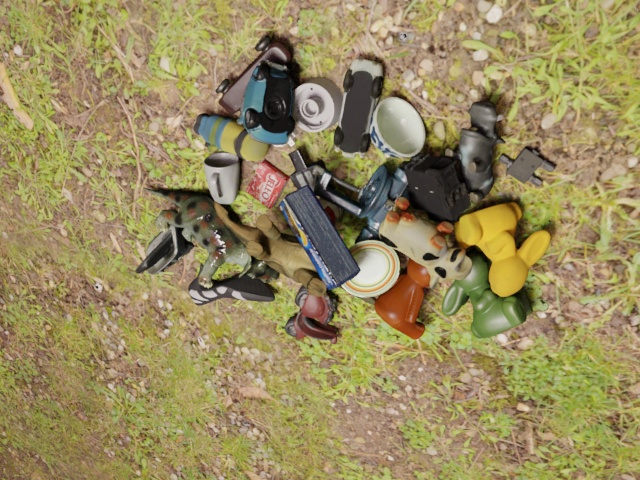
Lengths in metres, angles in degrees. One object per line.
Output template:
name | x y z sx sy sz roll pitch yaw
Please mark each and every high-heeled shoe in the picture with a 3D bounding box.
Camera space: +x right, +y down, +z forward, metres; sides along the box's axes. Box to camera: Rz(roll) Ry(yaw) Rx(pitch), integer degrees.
high-heeled shoe | -0.235 0.151 1.399 0.249 0.086 0.145 22 125 17

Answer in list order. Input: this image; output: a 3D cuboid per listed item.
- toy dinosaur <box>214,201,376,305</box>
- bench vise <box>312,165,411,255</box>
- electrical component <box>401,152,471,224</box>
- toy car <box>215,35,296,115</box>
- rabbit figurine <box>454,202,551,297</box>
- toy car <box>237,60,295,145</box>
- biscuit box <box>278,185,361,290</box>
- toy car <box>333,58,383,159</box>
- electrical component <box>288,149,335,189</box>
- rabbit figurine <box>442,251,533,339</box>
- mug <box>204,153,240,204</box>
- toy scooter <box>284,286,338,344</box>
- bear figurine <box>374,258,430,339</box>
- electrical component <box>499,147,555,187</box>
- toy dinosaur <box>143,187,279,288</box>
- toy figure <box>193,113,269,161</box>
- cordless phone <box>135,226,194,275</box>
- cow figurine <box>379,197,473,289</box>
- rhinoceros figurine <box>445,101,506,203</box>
toy dinosaur | -0.031 0.050 1.169 0.471 0.198 0.105 33 85 -12
bench vise | 0.082 -0.073 1.113 0.240 0.129 0.223 26 115 -11
electrical component | 0.223 -0.094 1.028 0.115 0.058 0.134 27 147 56
toy car | -0.137 -0.340 1.131 0.089 0.053 0.202 39 127 -23
rabbit figurine | 0.355 0.021 1.044 0.162 0.122 0.173 -12 76 -7
toy car | -0.115 -0.271 1.077 0.103 0.109 0.161 10 98 50
biscuit box | -0.002 -0.003 1.047 0.202 0.063 0.059 59 161 2
toy car | 0.077 -0.259 1.076 0.074 0.056 0.201 15 120 9
electrical component | -0.027 -0.144 1.180 0.075 0.048 0.119 -22 103 30
rabbit figurine | 0.338 0.109 1.126 0.159 0.121 0.170 -34 80 39
mug | -0.224 -0.132 1.243 0.081 0.110 0.107 0 126 4
toy scooter | -0.006 0.190 1.318 0.135 0.075 0.183 27 125 10
bear figurine | 0.210 0.103 1.175 0.196 0.131 0.120 -53 50 5
electrical component | 0.389 -0.143 1.015 0.094 0.021 0.063 35 122 6
toy dinosaur | -0.266 -0.032 1.306 0.192 0.131 0.405 -43 87 19
toy figure | -0.197 -0.226 1.190 0.180 0.089 0.082 22 127 10
cordless phone | -0.421 0.050 1.366 0.146 0.184 0.088 -35 102 32
cow figurine | 0.203 0.016 1.036 0.195 0.085 0.127 30 143 5
rhinoceros figurine | 0.296 -0.161 0.997 0.073 0.112 0.190 36 146 45
